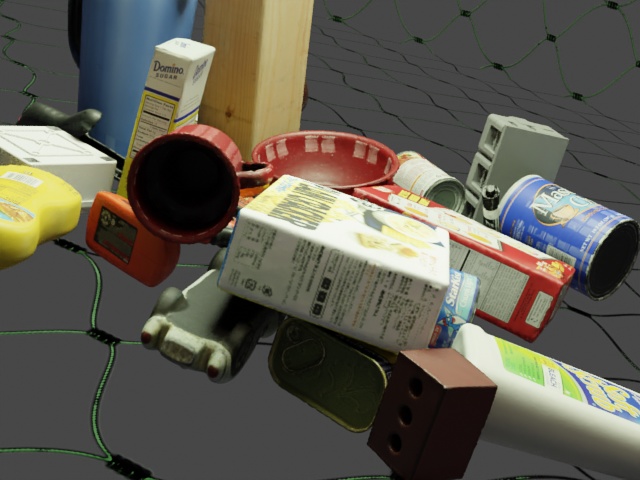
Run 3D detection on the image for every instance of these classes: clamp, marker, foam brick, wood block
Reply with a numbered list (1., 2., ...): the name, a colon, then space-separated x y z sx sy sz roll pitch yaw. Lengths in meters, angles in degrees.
1. clamp: -0.261 -0.104 1.154 0.172 0.120 0.039 16 58 42
2. marker: 0.182 -0.017 1.131 0.020 0.121 0.020 -5 53 7
3. foam brick: 0.077 0.120 0.733 0.051 0.078 0.053 5 20 -36
4. wood block: -0.075 -0.202 1.212 0.091 0.206 0.090 24 29 31

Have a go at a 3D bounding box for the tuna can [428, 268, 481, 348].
1. tuna can: 0.108 0.067 0.908 0.034 0.086 0.086 19 18 3

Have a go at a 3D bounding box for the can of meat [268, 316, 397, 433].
1. can of meat: 0.027 0.094 0.804 0.102 0.057 0.083 28 19 31

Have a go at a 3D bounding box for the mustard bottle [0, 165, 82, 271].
1. mustard bottle: -0.272 -0.013 0.867 0.096 0.058 0.191 17 17 4

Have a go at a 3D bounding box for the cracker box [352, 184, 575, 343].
1. cracker box: 0.136 0.019 1.051 0.214 0.072 0.164 25 11 14

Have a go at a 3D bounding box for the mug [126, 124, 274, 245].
1. mug: -0.096 -0.053 0.897 0.117 0.093 0.081 -7 15 6

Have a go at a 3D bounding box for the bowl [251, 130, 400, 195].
1. bowl: 0.005 -0.067 1.167 0.162 0.055 0.162 3 27 -2

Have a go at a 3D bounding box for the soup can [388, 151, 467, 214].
1. soup can: 0.133 -0.065 1.362 0.068 0.068 0.102 5 21 -30

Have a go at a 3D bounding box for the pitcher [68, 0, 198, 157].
1. pitcher: -0.218 -0.212 1.208 0.145 0.243 0.149 6 19 -14

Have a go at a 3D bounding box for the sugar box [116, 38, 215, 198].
1. sugar box: -0.156 -0.110 1.067 0.048 0.176 0.093 17 18 4

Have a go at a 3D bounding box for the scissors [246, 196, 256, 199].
1. scissors: -0.071 -0.056 1.176 0.096 0.016 0.201 28 34 27

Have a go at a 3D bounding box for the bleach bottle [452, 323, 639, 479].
1. bleach bottle: 0.221 0.142 0.820 0.251 0.068 0.102 18 17 -1

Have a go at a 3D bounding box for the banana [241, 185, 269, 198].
1. banana: -0.123 -0.087 1.138 0.037 0.070 0.198 35 9 -45

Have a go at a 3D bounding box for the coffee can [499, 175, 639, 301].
1. coffee can: 0.288 -0.004 1.253 0.102 0.103 0.140 -3 26 -45

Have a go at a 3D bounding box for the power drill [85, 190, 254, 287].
1. power drill: -0.105 -0.001 0.985 0.185 0.057 0.187 28 19 32
